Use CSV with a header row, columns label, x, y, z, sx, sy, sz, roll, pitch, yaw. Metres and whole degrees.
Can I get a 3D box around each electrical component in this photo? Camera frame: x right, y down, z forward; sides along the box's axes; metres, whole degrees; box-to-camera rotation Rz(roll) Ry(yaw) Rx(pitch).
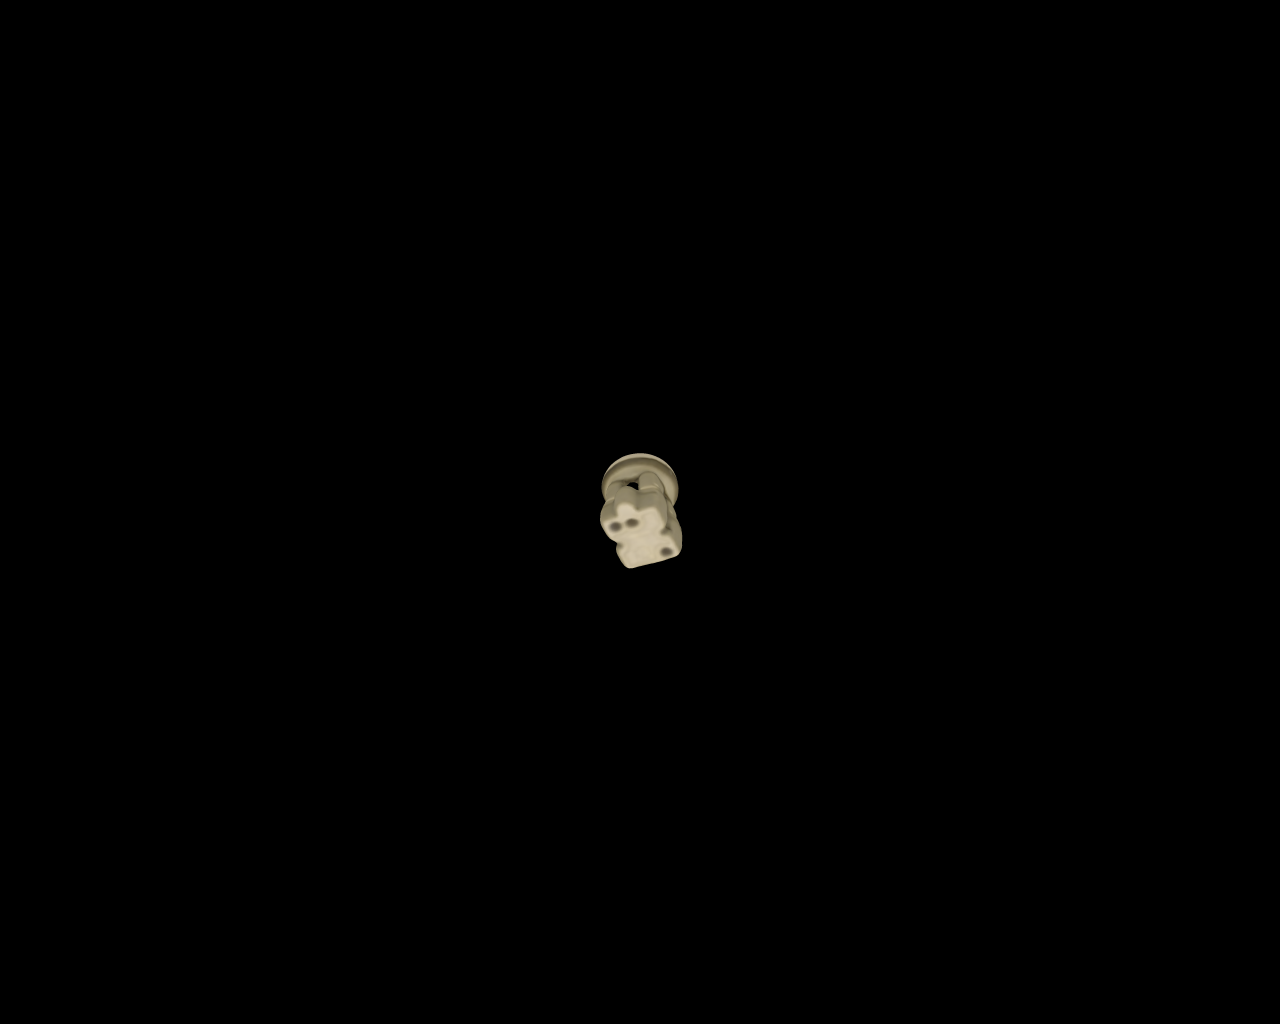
label,x,y,z,sx,sy,sz,roll,pitch,yaw
electrical component,0.001,-0.003,0.650,0.048,0.066,0.055,-16,39,13
